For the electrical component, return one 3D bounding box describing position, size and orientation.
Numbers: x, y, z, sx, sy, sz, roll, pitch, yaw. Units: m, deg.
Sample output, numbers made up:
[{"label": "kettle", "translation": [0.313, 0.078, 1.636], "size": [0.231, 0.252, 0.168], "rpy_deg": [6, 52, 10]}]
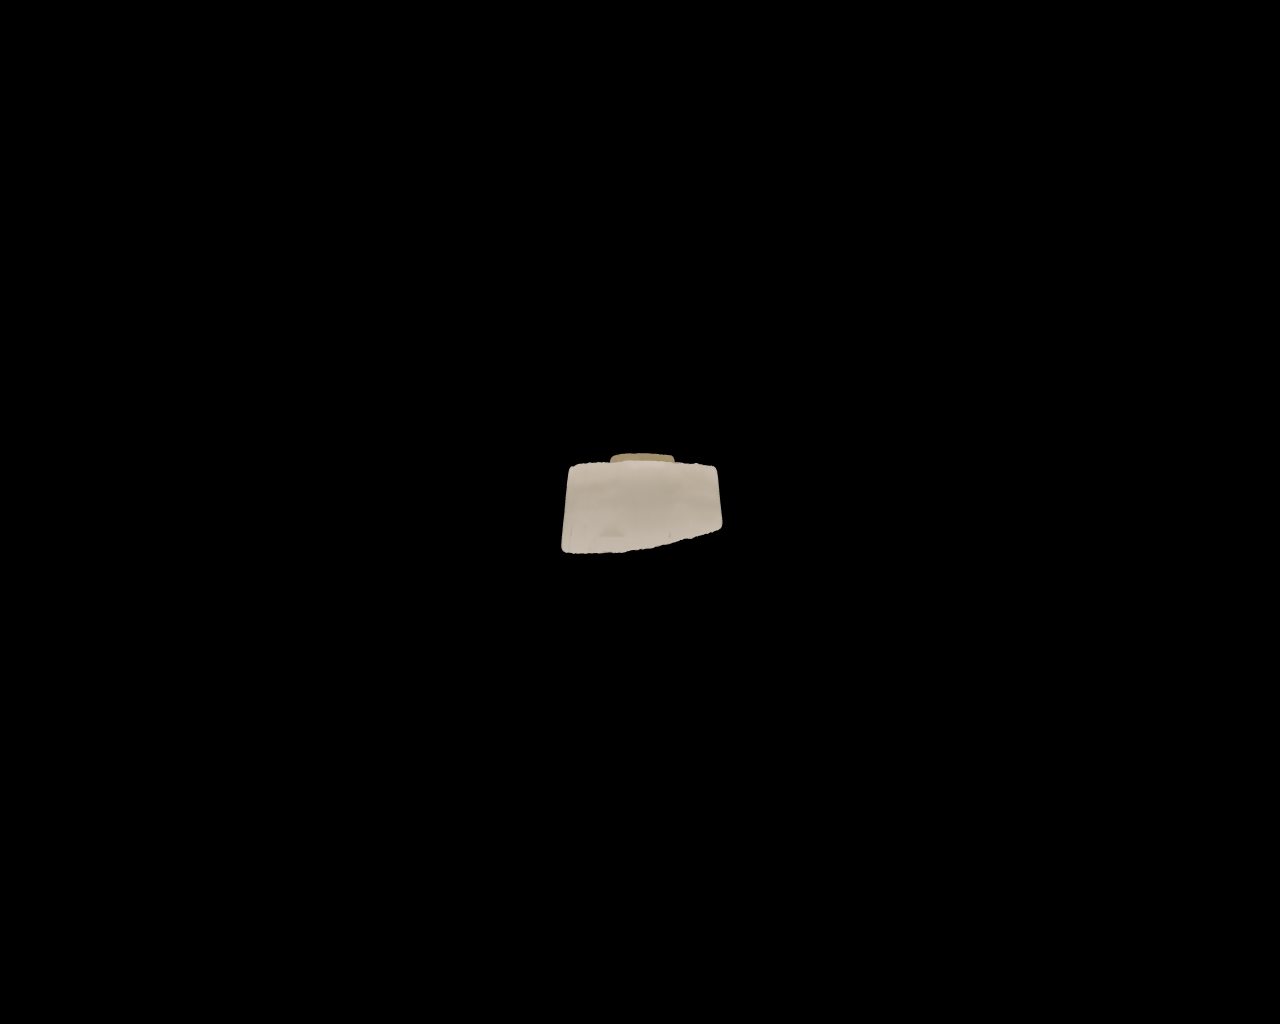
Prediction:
[{"label": "electrical component", "translation": [0.001, -0.003, 0.650], "size": [0.099, 0.064, 0.099], "rpy_deg": [0, -3, 0]}]
